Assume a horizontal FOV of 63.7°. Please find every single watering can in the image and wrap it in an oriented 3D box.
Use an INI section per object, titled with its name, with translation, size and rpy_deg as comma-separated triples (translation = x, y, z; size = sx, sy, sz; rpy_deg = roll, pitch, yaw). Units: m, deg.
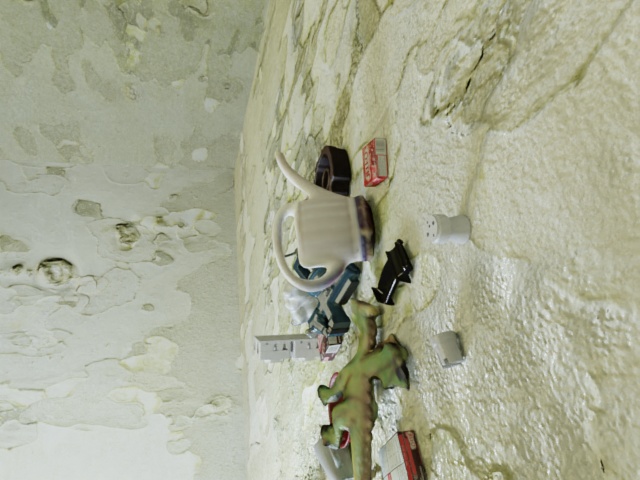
[watering can]
translation = 0.003, -0.057, 1.141
size = 0.224, 0.354, 0.102
rpy_deg = -6, -24, 0

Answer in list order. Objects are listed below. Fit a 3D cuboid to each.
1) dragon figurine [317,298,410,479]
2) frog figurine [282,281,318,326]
[dragon figurine]
translation = 0.097, 0.294, 0.984
size = 0.122, 0.420, 0.237
rpy_deg = 11, -48, -20
[frog figurine]
translation = -0.036, 0.154, 1.380
size = 0.123, 0.140, 0.156
rpy_deg = 28, -29, 21
